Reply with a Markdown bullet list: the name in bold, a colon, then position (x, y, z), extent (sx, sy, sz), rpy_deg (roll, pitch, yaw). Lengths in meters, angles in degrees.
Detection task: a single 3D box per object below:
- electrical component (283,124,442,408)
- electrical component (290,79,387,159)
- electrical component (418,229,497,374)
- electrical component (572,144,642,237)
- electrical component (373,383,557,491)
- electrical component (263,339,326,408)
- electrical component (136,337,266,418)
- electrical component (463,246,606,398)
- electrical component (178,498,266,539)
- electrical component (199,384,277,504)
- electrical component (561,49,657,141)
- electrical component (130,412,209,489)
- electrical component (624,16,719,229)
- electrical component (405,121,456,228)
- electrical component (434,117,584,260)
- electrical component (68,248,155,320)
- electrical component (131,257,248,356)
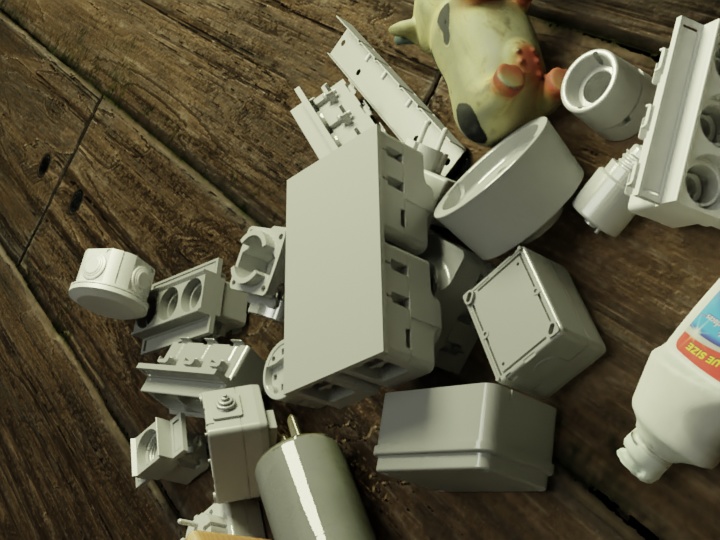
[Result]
- **electrical component**: position (0.000, 0.000, 0.815), extent (0.105, 0.060, 0.186), rpy_deg (-27, 53, 40)
- **electrical component**: position (-0.010, -0.119, 0.987), extent (0.063, 0.078, 0.121), rpy_deg (-35, 44, 5)
- **electrical component**: position (0.036, 0.008, 0.871), extent (0.150, 0.062, 0.089), rpy_deg (34, 99, 52)
- **electrical component**: position (0.182, -0.059, 0.747), extent (0.078, 0.040, 0.040), rpy_deg (-53, 40, 17)
- **electrical component**: position (0.073, 0.120, 0.756), extent (0.113, 0.078, 0.057), rpy_deg (-13, 61, 47)
- **electrical component**: position (-0.050, 0.092, 0.943), extent (0.055, 0.047, 0.055), rpy_deg (-26, 53, 41)
- **electrical component**: position (-0.144, 0.104, 1.023), extent (0.121, 0.078, 0.063), rpy_deg (-1, 53, 44)
- **electrical component**: position (0.122, 0.033, 0.756), extent (0.062, 0.061, 0.096), rpy_deg (-44, 43, 27)
- **electrical component**: position (-0.126, 0.233, 0.938), extent (0.047, 0.077, 0.065), rpy_deg (-44, 43, 27)
- **electrical component**: position (-0.104, 0.145, 0.937), extent (0.061, 0.061, 0.096), rpy_deg (-113, 18, -57)
- **electrical component**: position (0.180, -0.128, 0.780), extent (0.055, 0.047, 0.055), rpy_deg (-26, 53, 41)
- **electrical component**: position (-0.184, 0.179, 1.045), extent (0.081, 0.064, 0.042), rpy_deg (-39, 44, 31)
- **electrical component**: position (0.219, -0.091, 0.699), extent (0.063, 0.079, 0.121), rpy_deg (168, 120, -71)
- **electrical component**: position (0.049, -0.085, 0.888), extent (0.083, 0.047, 0.075), rpy_deg (26, 99, 30)
- **electrical component**: position (0.114, -0.054, 0.789), extent (0.108, 0.060, 0.108), rpy_deg (-42, 9, 8)
- **electrical component**: position (-0.250, 0.015, 1.091), extent (0.080, 0.080, 0.051), rpy_deg (-14, 56, 46)
- **electrical component**: position (-0.173, 0.043, 1.102), extent (0.121, 0.063, 0.078), rpy_deg (-19, 58, 44)
